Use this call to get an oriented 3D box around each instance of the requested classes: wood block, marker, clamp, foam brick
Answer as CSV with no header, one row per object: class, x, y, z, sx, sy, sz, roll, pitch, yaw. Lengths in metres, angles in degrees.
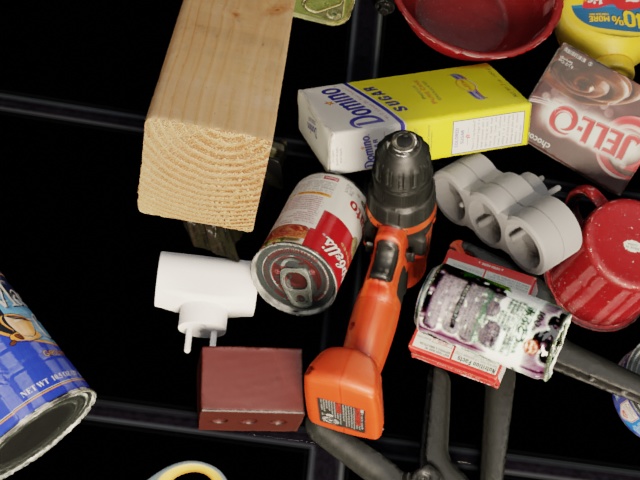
wood block,-0.077,-0.113,0.834,0.090,0.091,0.206,10,43,-5
marker,0.068,-0.262,1.002,0.020,0.020,0.121,12,64,-4
clamp,0.167,0.086,0.841,0.164,0.036,0.210,-21,66,-2
clamp,0.062,0.181,0.793,0.120,0.039,0.171,-13,62,-7
foam brick,-0.053,0.112,0.797,0.078,0.053,0.051,2,66,-7

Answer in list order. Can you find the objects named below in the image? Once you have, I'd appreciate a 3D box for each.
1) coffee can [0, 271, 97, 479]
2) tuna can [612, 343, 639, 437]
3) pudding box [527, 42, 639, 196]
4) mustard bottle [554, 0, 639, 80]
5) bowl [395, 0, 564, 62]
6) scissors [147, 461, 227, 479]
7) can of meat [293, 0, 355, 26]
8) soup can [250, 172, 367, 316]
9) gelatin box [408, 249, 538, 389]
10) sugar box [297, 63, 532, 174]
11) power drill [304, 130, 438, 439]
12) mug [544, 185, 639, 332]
coffee can,-0.241,0.086,0.752,0.102,0.103,0.140,-36,76,-21
tuna can,0.279,0.121,0.856,0.086,0.034,0.086,3,66,-8
pudding box,0.235,-0.104,0.927,0.113,0.039,0.090,31,96,8
mustard bottle,0.264,-0.213,0.990,0.096,0.058,0.191,5,66,-6
bowl,0.136,-0.220,0.974,0.162,0.055,0.162,3,66,-7
scissors,-0.153,0.182,0.771,0.202,0.016,0.096,24,63,2
can of meat,-0.014,-0.251,0.965,0.102,0.057,0.084,13,62,-4
soup can,-0.005,0.001,0.828,0.068,0.069,0.102,24,41,2
gelatin box,0.119,0.061,0.824,0.073,0.030,0.089,19,75,21
sugar box,0.077,-0.104,0.898,0.176,0.048,0.093,-8,33,-15
power drill,0.042,0.035,0.771,0.057,0.184,0.187,14,61,13
mug,0.236,0.008,0.873,0.093,0.081,0.117,-15,69,-15
